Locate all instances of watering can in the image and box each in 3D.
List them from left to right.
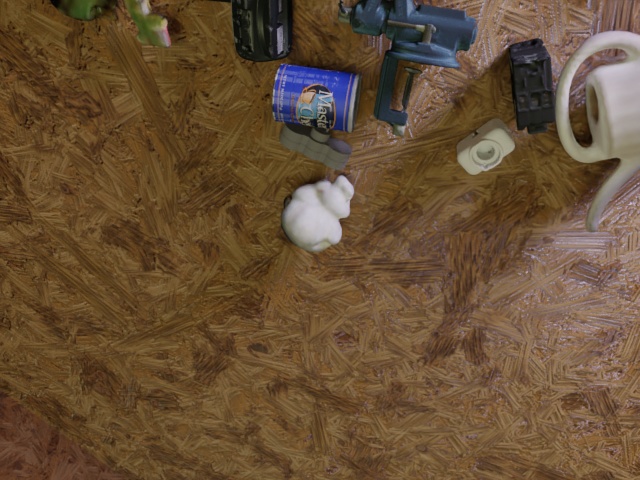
[{"bbox_3d":[0.508,-0.175,0.832,0.223,0.106,0.341,-13,119,20],"label":"watering can"}]

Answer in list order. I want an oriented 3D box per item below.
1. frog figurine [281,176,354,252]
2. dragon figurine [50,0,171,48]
[{"bbox_3d":[0.003,-0.052,1.030,0.157,0.124,0.137,-24,97,39],"label":"frog figurine"},{"bbox_3d":[-0.412,-0.471,0.855,0.409,0.125,0.238,34,133,-9],"label":"dragon figurine"}]
